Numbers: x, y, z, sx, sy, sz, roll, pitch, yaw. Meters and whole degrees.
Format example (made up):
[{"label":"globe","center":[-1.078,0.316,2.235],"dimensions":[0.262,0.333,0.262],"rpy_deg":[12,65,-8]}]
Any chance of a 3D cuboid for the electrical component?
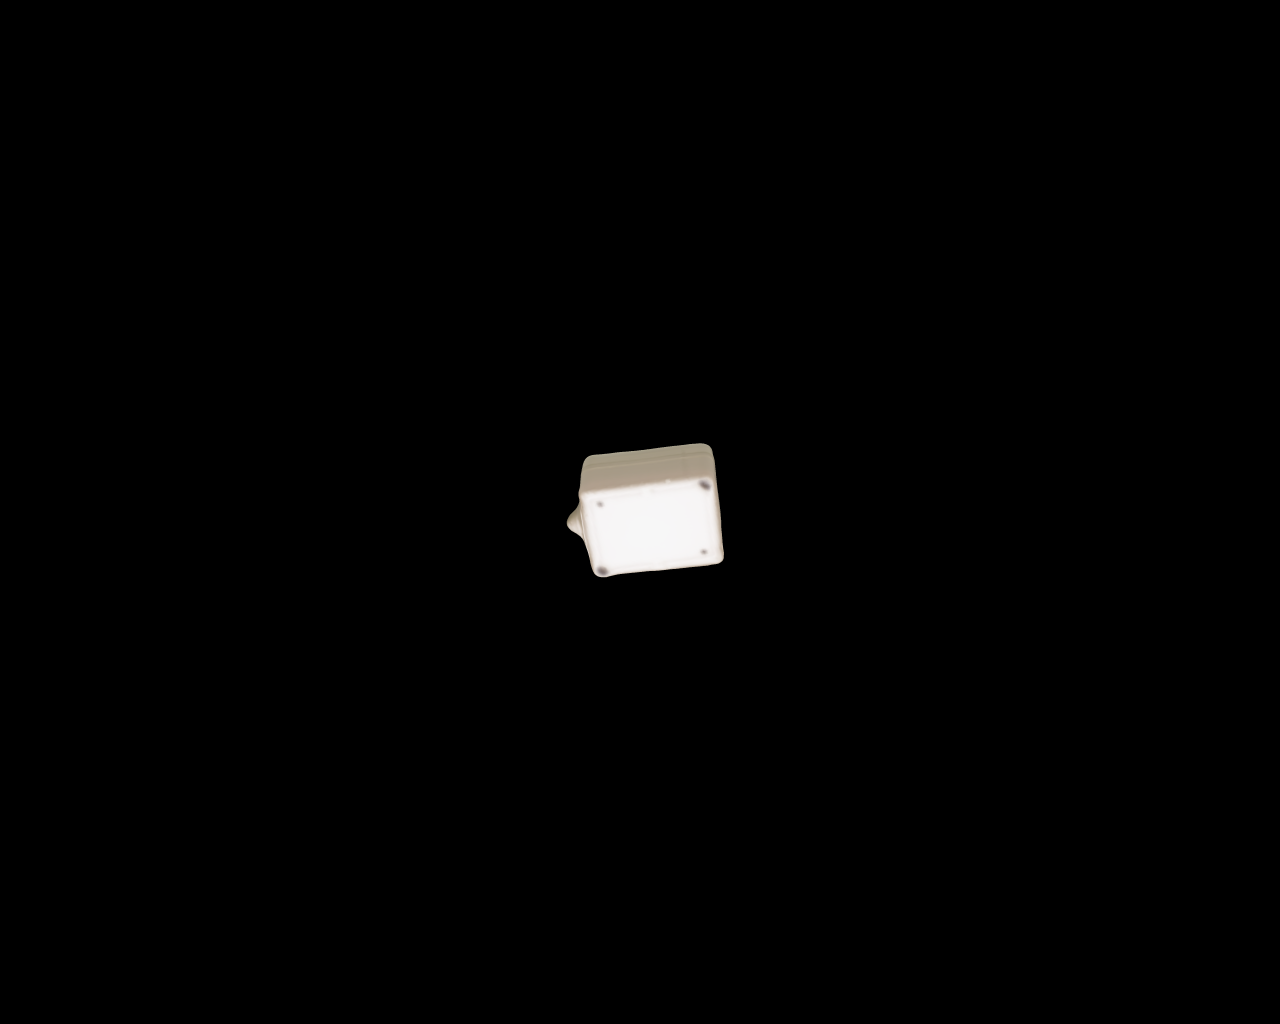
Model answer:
[{"label":"electrical component","center":[0.001,-0.003,0.650],"dimensions":[0.096,0.061,0.061],"rpy_deg":[-6,27,3]}]
